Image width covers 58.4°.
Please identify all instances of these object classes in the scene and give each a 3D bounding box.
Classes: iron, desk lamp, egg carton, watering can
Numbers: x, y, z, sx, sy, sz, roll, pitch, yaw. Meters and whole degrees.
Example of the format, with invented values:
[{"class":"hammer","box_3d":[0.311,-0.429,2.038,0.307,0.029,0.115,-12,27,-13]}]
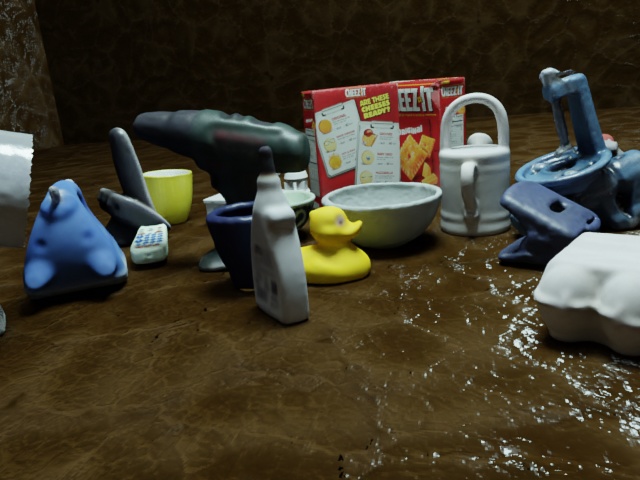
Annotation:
[{"class":"iron","box_3d":[-0.329,-0.018,0.760,0.119,0.141,0.257,-10,17,-18]},{"class":"desk lamp","box_3d":[-0.379,0.000,0.578,0.204,0.214,0.117,-13,18,-26]},{"class":"egg carton","box_3d":[0.259,0.041,0.500,0.107,0.069,0.151,8,20,38]},{"class":"watering can","box_3d":[0.221,-0.113,0.827,0.101,0.194,0.173,-5,16,0]}]

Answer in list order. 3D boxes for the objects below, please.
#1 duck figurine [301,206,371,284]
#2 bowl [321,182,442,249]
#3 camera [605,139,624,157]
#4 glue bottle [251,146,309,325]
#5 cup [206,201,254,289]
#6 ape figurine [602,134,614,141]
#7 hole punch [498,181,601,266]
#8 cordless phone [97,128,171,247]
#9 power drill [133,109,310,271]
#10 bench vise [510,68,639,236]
[{"class":"duck figurine","box_3d":[0.006,0.002,0.686,0.104,0.086,0.077,-3,16,6]},{"class":"bowl","box_3d":[0.087,-0.031,0.799,0.167,0.075,0.167,-5,16,2]},{"class":"camera","box_3d":[0.420,-0.101,0.895,0.142,0.101,0.137,3,18,26]},{"class":"glue bottle","box_3d":[-0.045,-0.007,0.574,0.037,0.173,0.078,-14,18,-27]},{"class":"cup","box_3d":[-0.081,0.005,0.688,0.091,0.095,0.118,-2,16,9]},{"class":"ape figurine","box_3d":[0.514,-0.147,1.045,0.077,0.092,0.076,-4,16,5]},{"class":"hole punch","box_3d":[0.273,-0.022,0.678,0.100,0.091,0.109,7,20,37]},{"class":"cordless phone","box_3d":[-0.318,-0.094,0.944,0.094,0.185,0.147,-16,19,-34]},{"class":"power drill","box_3d":[-0.123,-0.068,0.750,0.229,0.208,0.075,-3,16,9]},{"class":"bench vise","box_3d":[0.351,-0.121,0.769,0.208,0.220,0.121,-13,18,-25]}]
